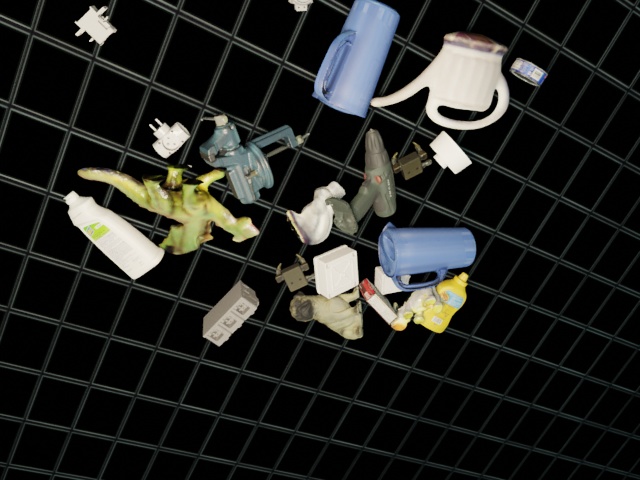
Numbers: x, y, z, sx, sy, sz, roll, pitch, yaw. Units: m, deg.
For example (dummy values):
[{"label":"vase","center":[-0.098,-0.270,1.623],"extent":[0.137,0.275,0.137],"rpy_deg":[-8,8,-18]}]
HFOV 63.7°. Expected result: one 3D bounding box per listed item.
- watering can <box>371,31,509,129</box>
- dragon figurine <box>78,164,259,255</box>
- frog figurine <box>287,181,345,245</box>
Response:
[{"label":"watering can","center":[0.304,-0.382,1.224],"extent":[0.347,0.106,0.221],"rpy_deg":[6,110,-14]},{"label":"dragon figurine","center":[-0.349,-0.060,1.233],"extent":[0.410,0.125,0.237],"rpy_deg":[4,121,-4]},{"label":"frog figurine","center":[0.004,-0.065,1.292],"extent":[0.160,0.125,0.134],"rpy_deg":[-30,149,-7]}]
